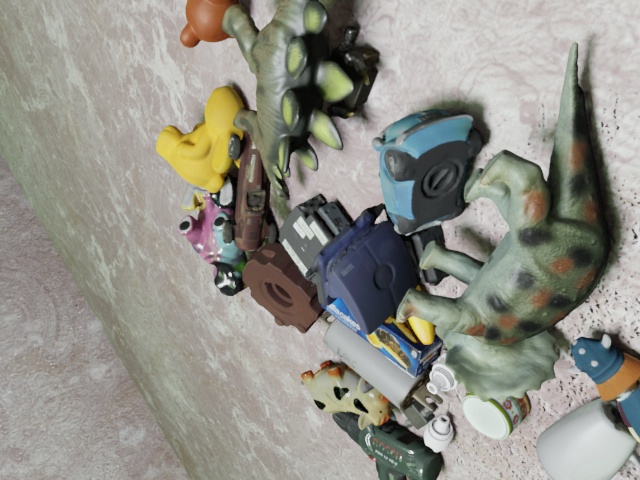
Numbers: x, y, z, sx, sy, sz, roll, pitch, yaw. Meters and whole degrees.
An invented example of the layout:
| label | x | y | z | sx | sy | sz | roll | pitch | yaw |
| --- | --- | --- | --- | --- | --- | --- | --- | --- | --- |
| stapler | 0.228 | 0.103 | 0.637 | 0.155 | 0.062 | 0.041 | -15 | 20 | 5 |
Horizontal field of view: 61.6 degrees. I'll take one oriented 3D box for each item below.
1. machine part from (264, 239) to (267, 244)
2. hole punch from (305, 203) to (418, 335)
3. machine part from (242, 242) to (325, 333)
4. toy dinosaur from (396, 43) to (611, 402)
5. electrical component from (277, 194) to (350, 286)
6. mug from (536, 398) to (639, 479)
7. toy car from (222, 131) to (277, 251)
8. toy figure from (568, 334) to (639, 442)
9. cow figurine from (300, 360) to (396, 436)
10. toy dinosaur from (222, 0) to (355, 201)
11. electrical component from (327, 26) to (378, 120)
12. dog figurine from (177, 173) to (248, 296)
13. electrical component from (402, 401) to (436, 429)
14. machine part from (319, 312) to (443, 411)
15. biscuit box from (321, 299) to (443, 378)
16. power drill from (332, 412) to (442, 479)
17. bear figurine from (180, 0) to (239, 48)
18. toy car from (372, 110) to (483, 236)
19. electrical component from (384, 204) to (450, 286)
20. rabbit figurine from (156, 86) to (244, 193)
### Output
| label | x | y | z | sx | sy | sz | roll | pitch | yaw |
| --- | --- | --- | --- | --- | --- | --- | --- | --- | --- |
| machine part | -0.095 | -0.003 | 0.992 | 0.084 | 0.039 | 0.138 | 10 | 124 | 54 |
| hole punch | 0.059 | 0.040 | 0.670 | 0.092 | 0.142 | 0.115 | 36 | 154 | 33 |
| machine part | -0.062 | 0.087 | 0.967 | 0.180 | 0.056 | 0.179 | 27 | 143 | 23 |
| toy dinosaur | 0.215 | 0.027 | 0.561 | 0.192 | 0.131 | 0.404 | 28 | 130 | 2 |
| electrical component | -0.002 | -0.003 | 0.857 | 0.115 | 0.058 | 0.134 | 54 | 145 | 5 |
| mug | 0.320 | 0.238 | 0.610 | 0.110 | 0.081 | 0.107 | 44 | 134 | 29 |
| toy car | -0.105 | -0.079 | 0.858 | 0.053 | 0.089 | 0.202 | -143 | 58 | -64 |
| toy figure | 0.329 | 0.162 | 0.561 | 0.155 | 0.064 | 0.057 | 50 | -177 | 23 |
| cow figurine | 0.056 | 0.277 | 0.966 | 0.195 | 0.085 | 0.127 | -25 | 88 | 53 |
| toy dinosaur | -0.036 | -0.212 | 0.664 | 0.199 | 0.105 | 0.470 | 54 | 154 | 35 |
| electrical component | 0.036 | -0.202 | 0.674 | 0.078 | 0.045 | 0.102 | 49 | 144 | 13 |
| dog figurine | -0.180 | -0.002 | 1.040 | 0.109 | 0.191 | 0.219 | -8 | 143 | 11 |
| electrical component | 0.156 | 0.280 | 0.896 | 0.063 | 0.021 | 0.094 | 48 | 144 | 17 |
| machine part | 0.089 | 0.189 | 0.863 | 0.243 | 0.079 | 0.079 | 36 | 139 | 30 |
| biscuit box | 0.089 | 0.120 | 0.827 | 0.203 | 0.063 | 0.059 | 32 | 136 | 33 |
| power drill | 0.114 | 0.425 | 0.980 | 0.232 | 0.086 | 0.207 | 3 | 92 | 44 |
| bear figurine | -0.143 | -0.363 | 0.724 | 0.132 | 0.120 | 0.196 | 61 | 151 | 5 |
| toy car | 0.114 | -0.088 | 0.625 | 0.161 | 0.109 | 0.103 | 82 | 164 | -47 |
| electrical component | 0.121 | 0.000 | 0.712 | 0.075 | 0.048 | 0.119 | -5 | 110 | 52 |
| rabbit figurine | -0.181 | -0.173 | 0.909 | 0.173 | 0.122 | 0.162 | -52 | 60 | 31 |
